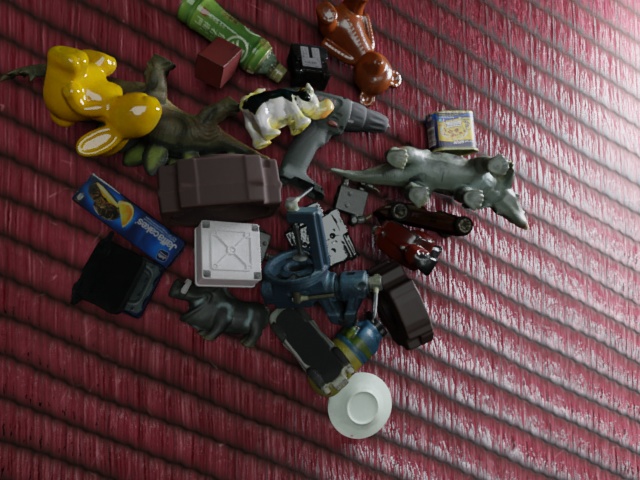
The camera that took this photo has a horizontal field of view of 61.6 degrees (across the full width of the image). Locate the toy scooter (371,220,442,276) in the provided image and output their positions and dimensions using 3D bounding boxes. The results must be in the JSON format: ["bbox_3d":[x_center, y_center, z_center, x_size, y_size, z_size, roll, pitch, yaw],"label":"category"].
[{"bbox_3d":[0.164,0.009,1.032,0.135,0.184,0.075,32,101,10],"label":"toy scooter"}]

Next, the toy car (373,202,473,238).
[{"bbox_3d":[0.207,-0.044,1.074,0.202,0.089,0.053,12,86,-11],"label":"toy car"}]

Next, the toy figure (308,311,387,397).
[{"bbox_3d":[0.050,0.216,1.022,0.180,0.089,0.082,-40,91,-9],"label":"toy figure"}]

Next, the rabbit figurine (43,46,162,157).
[{"bbox_3d":[-0.341,-0.208,0.850,0.173,0.122,0.162,20,98,-1],"label":"rabbit figurine"}]

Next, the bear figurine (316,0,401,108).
[{"bbox_3d":[0.080,-0.370,1.043,0.120,0.132,0.196,-32,89,-9],"label":"bear figurine"}]

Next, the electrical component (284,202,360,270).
[{"bbox_3d":[-0.002,-0.003,1.027,0.115,0.058,0.134,-29,96,-3],"label":"electrical component"}]

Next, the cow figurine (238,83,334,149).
[{"bbox_3d":[-0.059,-0.235,0.959,0.167,0.068,0.098,-28,91,-27],"label":"cow figurine"}]

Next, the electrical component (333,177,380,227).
[{"bbox_3d":[0.070,-0.079,1.065,0.078,0.045,0.102,23,82,-13],"label":"electrical component"}]

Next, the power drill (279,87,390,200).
[{"bbox_3d":[0.006,-0.186,1.038,0.232,0.086,0.207,20,86,-10],"label":"power drill"}]

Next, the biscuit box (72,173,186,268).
[{"bbox_3d":[-0.335,-0.032,0.957,0.202,0.063,0.059,38,81,-9],"label":"biscuit box"}]

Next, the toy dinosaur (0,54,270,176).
[{"bbox_3d":[-0.310,-0.225,0.955,0.471,0.105,0.198,27,85,-6],"label":"toy dinosaur"}]

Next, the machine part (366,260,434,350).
[{"bbox_3d":[0.144,0.123,1.012,0.056,0.179,0.179,-26,93,-11],"label":"machine part"}]

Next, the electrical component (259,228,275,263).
[{"bbox_3d":[-0.120,0.009,1.027,0.094,0.021,0.063,20,82,-12],"label":"electrical component"}]

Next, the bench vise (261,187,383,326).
[{"bbox_3d":[-0.007,0.037,0.928,0.224,0.129,0.240,1,118,22],"label":"bench vise"}]

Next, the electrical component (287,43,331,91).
[{"bbox_3d":[-0.023,-0.345,1.031,0.075,0.047,0.119,5,60,-15],"label":"electrical component"}]

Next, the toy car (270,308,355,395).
[{"bbox_3d":[-0.018,0.192,0.977,0.073,0.056,0.202,-38,57,-11],"label":"toy car"}]

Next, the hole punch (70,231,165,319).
[{"bbox_3d":[-0.351,0.070,0.946,0.116,0.092,0.142,23,84,19],"label":"hole punch"}]

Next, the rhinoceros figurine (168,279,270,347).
[{"bbox_3d":[-0.184,0.128,0.979,0.190,0.073,0.112,20,84,-12],"label":"rhinoceros figurine"}]

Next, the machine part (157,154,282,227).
[{"bbox_3d":[-0.174,-0.082,0.926,0.201,0.201,0.087,-5,85,-13],"label":"machine part"}]

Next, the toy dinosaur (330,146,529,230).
[{"bbox_3d":[0.229,-0.125,1.060,0.405,0.192,0.131,13,97,3],"label":"toy dinosaur"}]
